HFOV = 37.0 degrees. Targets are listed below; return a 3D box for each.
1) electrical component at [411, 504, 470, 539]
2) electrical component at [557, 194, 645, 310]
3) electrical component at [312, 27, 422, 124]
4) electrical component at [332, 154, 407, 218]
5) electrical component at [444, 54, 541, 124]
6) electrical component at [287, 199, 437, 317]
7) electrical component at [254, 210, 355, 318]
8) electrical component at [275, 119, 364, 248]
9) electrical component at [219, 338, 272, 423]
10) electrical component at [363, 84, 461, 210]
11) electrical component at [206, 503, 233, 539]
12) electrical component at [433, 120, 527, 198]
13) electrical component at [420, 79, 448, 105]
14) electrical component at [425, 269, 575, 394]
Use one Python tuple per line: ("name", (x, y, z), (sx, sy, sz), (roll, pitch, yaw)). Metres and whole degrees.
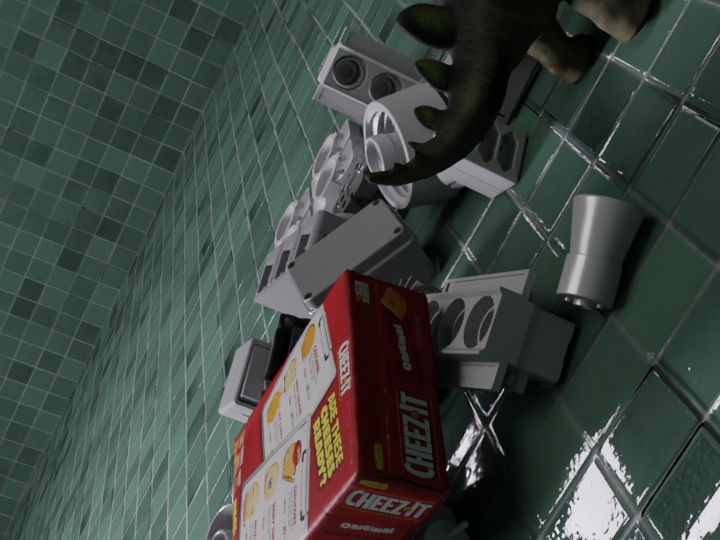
("electrical component", (0.047, 0.185, 0.689), (0.079, 0.044, 0.077), (-48, 25, 45))
("electrical component", (0.144, -0.009, 0.655), (0.044, 0.044, 0.065), (179, 108, -71))
("electrical component", (0.021, -0.184, 1.092), (0.078, 0.121, 0.063), (-65, 15, 7))
("electrical component", (0.016, -0.075, 1.078), (0.078, 0.057, 0.058), (-57, 20, 28))
("electrical component", (0.110, -0.169, 0.914), (0.096, 0.062, 0.061), (-61, 19, 17))
("electrical component", (0.000, 0.000, 0.943), (0.113, 0.057, 0.078), (-36, 33, 2))
("electrical component", (-0.034, 0.000, 1.077), (0.150, 0.089, 0.061), (-35, 36, 59))
("electrical component", (-0.036, -0.066, 1.213), (0.186, 0.060, 0.105), (-58, 20, 26))
("electrical component", (-0.108, 0.119, 1.191), (0.061, 0.062, 0.096), (-37, 34, 58))
("electrical component", (0.039, -0.106, 0.954), (0.108, 0.060, 0.108), (162, 90, -72))
("electrical component", (-0.109, 0.273, 1.041), (0.099, 0.064, 0.099), (-33, 50, 49))
("electrical component", (0.086, -0.090, 0.880), (0.077, 0.066, 0.047), (-32, 38, 60))
("electrical component", (0.083, -0.157, 0.982), (0.057, 0.058, 0.078), (172, 112, -69))
("electrical component", (0.085, 0.045, 0.720), (0.121, 0.063, 0.078), (-10, 59, 69))
